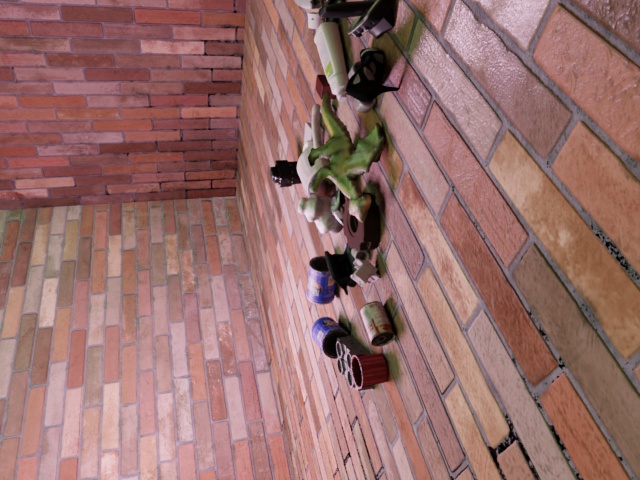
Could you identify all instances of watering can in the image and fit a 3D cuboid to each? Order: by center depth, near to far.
[{"bbox_3d":[-0.013,-0.266,1.754,0.339,0.104,0.229,101,153,-44],"label":"watering can"}]

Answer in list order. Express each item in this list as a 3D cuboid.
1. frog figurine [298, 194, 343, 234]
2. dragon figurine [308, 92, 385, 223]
[{"bbox_3d":[0.005,-0.084,1.659,0.121,0.160,0.139,125,137,-67],"label":"frog figurine"},{"bbox_3d":[0.086,-0.249,1.414,0.241,0.122,0.414,-9,76,42],"label":"dragon figurine"}]
